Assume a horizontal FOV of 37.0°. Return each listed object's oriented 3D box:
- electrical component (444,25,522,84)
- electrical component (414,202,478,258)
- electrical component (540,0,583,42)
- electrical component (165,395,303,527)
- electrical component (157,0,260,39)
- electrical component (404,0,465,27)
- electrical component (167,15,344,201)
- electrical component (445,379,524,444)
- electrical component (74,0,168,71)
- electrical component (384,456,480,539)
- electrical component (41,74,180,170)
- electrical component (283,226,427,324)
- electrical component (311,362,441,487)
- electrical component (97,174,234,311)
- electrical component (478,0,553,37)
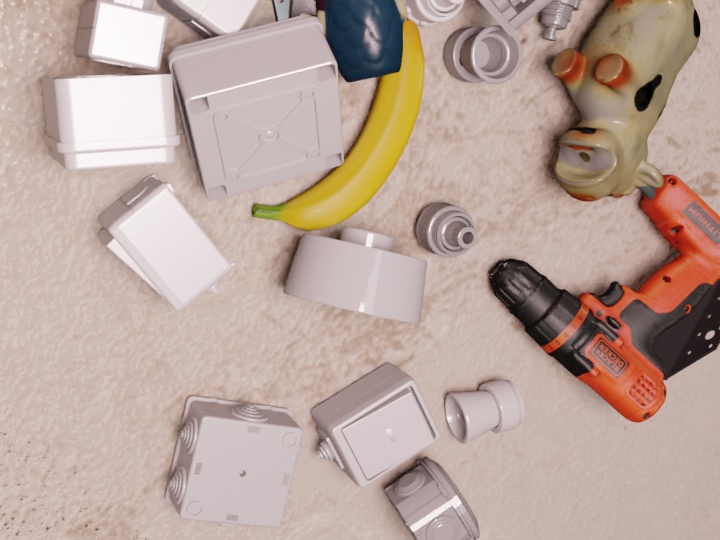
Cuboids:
[{"bbox_3d":[0.096,-0.170,0.852,0.045,0.055,0.045,-4,102,-20],"label":"electrical component"},{"bbox_3d":[0.073,-0.031,0.868,0.043,0.062,0.043,-4,102,-20],"label":"electrical component"},{"bbox_3d":[0.165,-0.226,0.876,0.040,0.040,0.078,12,96,-23],"label":"electrical component"},{"bbox_3d":[-0.098,0.152,0.845,0.100,0.048,0.099,11,96,-23],"label":"electrical component"},{"bbox_3d":[-0.096,-0.216,0.765,0.061,0.062,0.096,33,88,-24],"label":"electrical component"},{"bbox_3d":[0.061,-0.212,0.827,0.048,0.062,0.048,-4,102,-20],"label":"electrical component"},{"bbox_3d":[-0.071,-0.114,0.764,0.109,0.056,0.108,-16,145,-9],"label":"electrical component"},{"bbox_3d":[0.107,0.120,0.921,0.055,0.045,0.045,-13,105,-19],"label":"electrical component"},{"bbox_3d":[-0.161,-0.179,0.735,0.047,0.083,0.075,8,98,-23],"label":"electrical component"},{"bbox_3d":[0.061,0.201,0.901,0.051,0.080,0.080,-33,111,-7],"label":"electrical component"},{"bbox_3d":[-0.171,-0.103,0.730,0.078,0.113,0.057,-7,102,-20],"label":"electrical component"},{"bbox_3d":[0.000,0.000,0.824,0.108,0.108,0.060,13,90,-23],"label":"electrical component"},{"bbox_3d":[0.009,0.130,0.876,0.096,0.061,0.061,-30,110,-13],"label":"electrical component"},{"bbox_3d":[-0.142,-0.013,0.788,0.061,0.062,0.096,-41,112,-9],"label":"electrical component"},{"bbox_3d":[0.086,-0.262,0.802,0.062,0.089,0.150,-37,115,21],"label":"electrical component"}]
